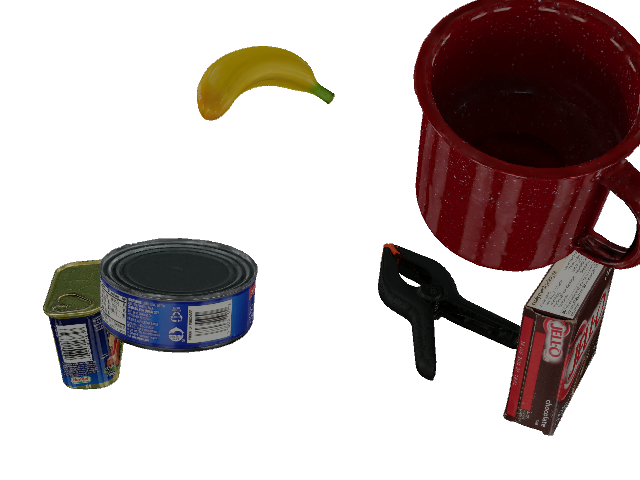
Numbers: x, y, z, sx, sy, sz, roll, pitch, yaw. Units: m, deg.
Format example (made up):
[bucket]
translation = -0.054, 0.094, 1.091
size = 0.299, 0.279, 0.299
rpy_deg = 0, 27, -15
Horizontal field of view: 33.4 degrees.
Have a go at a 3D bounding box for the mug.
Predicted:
[mug]
translation = 0.091, -0.033, 0.436
size = 0.093, 0.117, 0.081
rpy_deg = -39, -25, -21

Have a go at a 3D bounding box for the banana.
[banana]
translation = -0.059, -0.149, 0.979
size = 0.070, 0.037, 0.197
rpy_deg = 41, 32, 20

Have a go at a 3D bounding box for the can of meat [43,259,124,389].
[can of meat]
translation = -0.217, 0.078, 0.994
size = 0.057, 0.084, 0.102
rpy_deg = -6, 26, -2

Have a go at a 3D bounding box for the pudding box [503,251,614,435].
[pudding box]
translation = 0.161, 0.060, 0.710
size = 0.039, 0.090, 0.113
rpy_deg = 17, 32, 20

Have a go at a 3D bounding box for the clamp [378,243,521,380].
[clamp]
translation = 0.120, 0.063, 1.055
size = 0.120, 0.039, 0.171
rpy_deg = -4, 44, -25

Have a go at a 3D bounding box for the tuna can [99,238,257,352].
[tuna can]
translation = -0.078, 0.029, 0.586
size = 0.086, 0.034, 0.086
rpy_deg = 4, 20, -2
